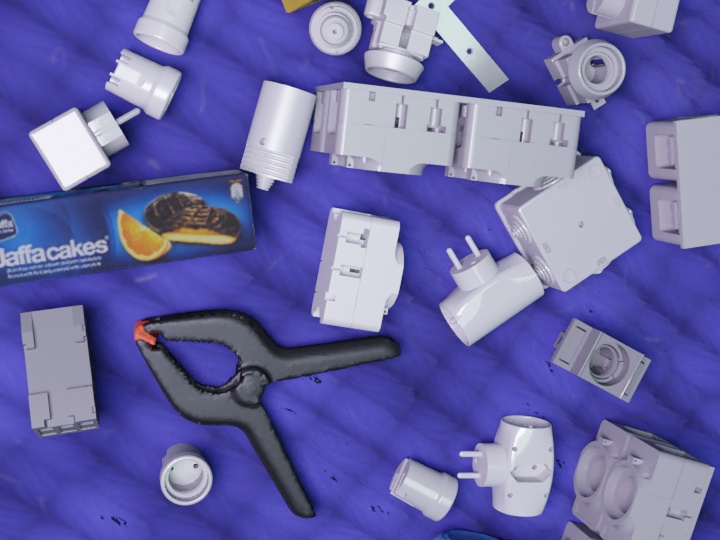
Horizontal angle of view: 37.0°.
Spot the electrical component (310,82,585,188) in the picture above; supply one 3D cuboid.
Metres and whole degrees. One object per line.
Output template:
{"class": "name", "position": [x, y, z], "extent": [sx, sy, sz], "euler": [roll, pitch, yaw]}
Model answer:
{"class": "electrical component", "position": [0.063, -0.103, 0.836], "extent": [0.186, 0.105, 0.060], "euler": [4, 97, -14]}

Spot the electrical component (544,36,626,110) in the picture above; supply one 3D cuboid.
{"class": "electrical component", "position": [0.187, -0.163, 0.883], "extent": [0.048, 0.055, 0.066], "euler": [-32, 104, -7]}

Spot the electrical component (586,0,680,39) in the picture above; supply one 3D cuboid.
{"class": "electrical component", "position": [0.210, -0.222, 0.875], "extent": [0.077, 0.066, 0.047], "euler": [11, 95, -15]}

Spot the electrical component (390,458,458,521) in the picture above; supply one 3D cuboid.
{"class": "electrical component", "position": [0.053, 0.184, 0.907], "extent": [0.046, 0.040, 0.040], "euler": [29, 90, -10]}

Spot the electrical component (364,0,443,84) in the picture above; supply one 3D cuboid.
{"class": "electrical component", "position": [0.031, -0.180, 0.849], "extent": [0.066, 0.048, 0.055], "euler": [15, 86, -15]}

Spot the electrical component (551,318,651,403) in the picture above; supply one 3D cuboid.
{"class": "electrical component", "position": [0.199, 0.075, 0.914], "extent": [0.081, 0.064, 0.042], "euler": [29, 89, -16]}

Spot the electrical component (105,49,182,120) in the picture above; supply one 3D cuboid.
{"class": "electrical component", "position": [-0.163, -0.141, 0.811], "extent": [0.046, 0.040, 0.040], "euler": [26, 91, -10]}

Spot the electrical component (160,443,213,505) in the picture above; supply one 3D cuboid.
{"class": "electrical component", "position": [-0.139, 0.160, 0.853], "extent": [0.040, 0.046, 0.040], "euler": [-2, 98, -13]}

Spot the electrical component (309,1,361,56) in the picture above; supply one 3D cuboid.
{"class": "electrical component", "position": [-0.019, -0.184, 0.822], "extent": [0.040, 0.078, 0.040], "euler": [0, 106, -1]}

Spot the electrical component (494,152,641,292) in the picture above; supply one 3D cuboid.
{"class": "electrical component", "position": [0.176, -0.040, 0.901], "extent": [0.100, 0.048, 0.099], "euler": [-33, 104, -8]}

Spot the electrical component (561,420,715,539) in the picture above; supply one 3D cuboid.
{"class": "electrical component", "position": [0.219, 0.233, 0.919], "extent": [0.060, 0.105, 0.186], "euler": [17, 93, -15]}

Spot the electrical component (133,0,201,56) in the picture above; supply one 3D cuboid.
{"class": "electrical component", "position": [-0.144, -0.190, 0.809], "extent": [0.040, 0.040, 0.046], "euler": [22, 86, -15]}

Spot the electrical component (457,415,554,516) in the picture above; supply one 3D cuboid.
{"class": "electrical component", "position": [0.122, 0.166, 0.919], "extent": [0.079, 0.043, 0.077], "euler": [3, 97, -14]}

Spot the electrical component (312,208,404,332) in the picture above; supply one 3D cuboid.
{"class": "electrical component", "position": [0.000, 0.000, 0.863], "extent": [0.056, 0.050, 0.089], "euler": [10, 95, -14]}

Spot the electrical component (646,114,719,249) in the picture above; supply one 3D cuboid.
{"class": "electrical component", "position": [0.345, -0.086, 0.929], "extent": [0.186, 0.060, 0.105], "euler": [-8, 99, -12]}

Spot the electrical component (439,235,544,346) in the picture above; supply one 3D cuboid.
{"class": "electrical component", "position": [0.100, 0.010, 0.891], "extent": [0.077, 0.044, 0.079], "euler": [-34, 104, -7]}

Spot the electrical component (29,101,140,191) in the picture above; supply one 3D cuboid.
{"class": "electrical component", "position": [-0.194, -0.098, 0.785], "extent": [0.076, 0.083, 0.047], "euler": [-31, 104, -8]}

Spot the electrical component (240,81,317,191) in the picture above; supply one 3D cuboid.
{"class": "electrical component", "position": [-0.065, -0.102, 0.837], "extent": [0.043, 0.043, 0.081], "euler": [15, 94, -15]}
